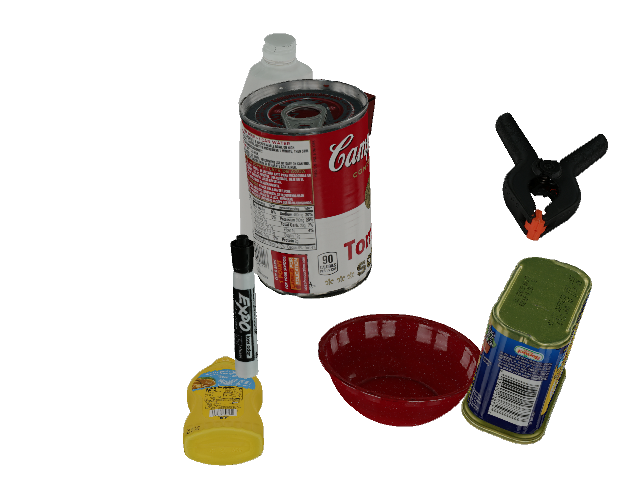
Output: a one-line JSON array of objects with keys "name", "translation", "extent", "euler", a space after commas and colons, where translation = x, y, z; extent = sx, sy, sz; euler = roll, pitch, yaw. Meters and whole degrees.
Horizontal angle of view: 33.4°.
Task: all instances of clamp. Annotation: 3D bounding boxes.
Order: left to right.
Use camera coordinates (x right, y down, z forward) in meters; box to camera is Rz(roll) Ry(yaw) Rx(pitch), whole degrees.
[{"name": "clamp", "translation": [0.224, -0.072, 1.110], "extent": [0.120, 0.039, 0.171], "euler": [16, 45, 17]}]

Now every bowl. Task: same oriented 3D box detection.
[{"name": "bowl", "translation": [0.077, 0.133, 1.041], "extent": [0.162, 0.055, 0.162], "euler": [3, 25, -1]}]

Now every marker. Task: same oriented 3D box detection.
[{"name": "marker", "translation": [-0.060, 0.053, 0.848], "extent": [0.020, 0.121, 0.020], "euler": [0, 23, 0]}]

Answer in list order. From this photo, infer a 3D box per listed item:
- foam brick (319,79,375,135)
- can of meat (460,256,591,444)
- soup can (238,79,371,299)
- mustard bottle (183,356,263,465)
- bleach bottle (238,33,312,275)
[{"name": "foam brick", "translation": [0.018, -0.151, 1.261], "extent": [0.078, 0.053, 0.051], "euler": [20, 33, 23]}, {"name": "can of meat", "translation": [0.139, 0.070, 0.712], "extent": [0.057, 0.084, 0.102], "euler": [20, 35, 16]}, {"name": "soup can", "translation": [-0.006, -0.028, 0.580], "extent": [0.068, 0.102, 0.068], "euler": [-3, 29, 1]}, {"name": "mustard bottle", "translation": [-0.121, 0.203, 1.344], "extent": [0.096, 0.058, 0.191], "euler": [-3, 26, -3]}, {"name": "bleach bottle", "translation": [-0.033, -0.085, 1.058], "extent": [0.102, 0.251, 0.068], "euler": [-28, 44, -35]}]
